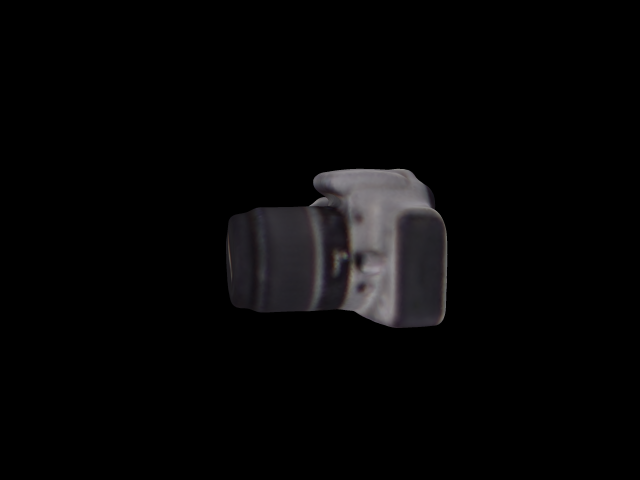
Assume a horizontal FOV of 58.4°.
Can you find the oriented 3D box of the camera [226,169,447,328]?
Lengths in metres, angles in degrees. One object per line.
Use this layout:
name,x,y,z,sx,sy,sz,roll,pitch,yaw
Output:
camera,0.004,0.001,0.400,0.137,0.101,0.143,-1,4,-15
